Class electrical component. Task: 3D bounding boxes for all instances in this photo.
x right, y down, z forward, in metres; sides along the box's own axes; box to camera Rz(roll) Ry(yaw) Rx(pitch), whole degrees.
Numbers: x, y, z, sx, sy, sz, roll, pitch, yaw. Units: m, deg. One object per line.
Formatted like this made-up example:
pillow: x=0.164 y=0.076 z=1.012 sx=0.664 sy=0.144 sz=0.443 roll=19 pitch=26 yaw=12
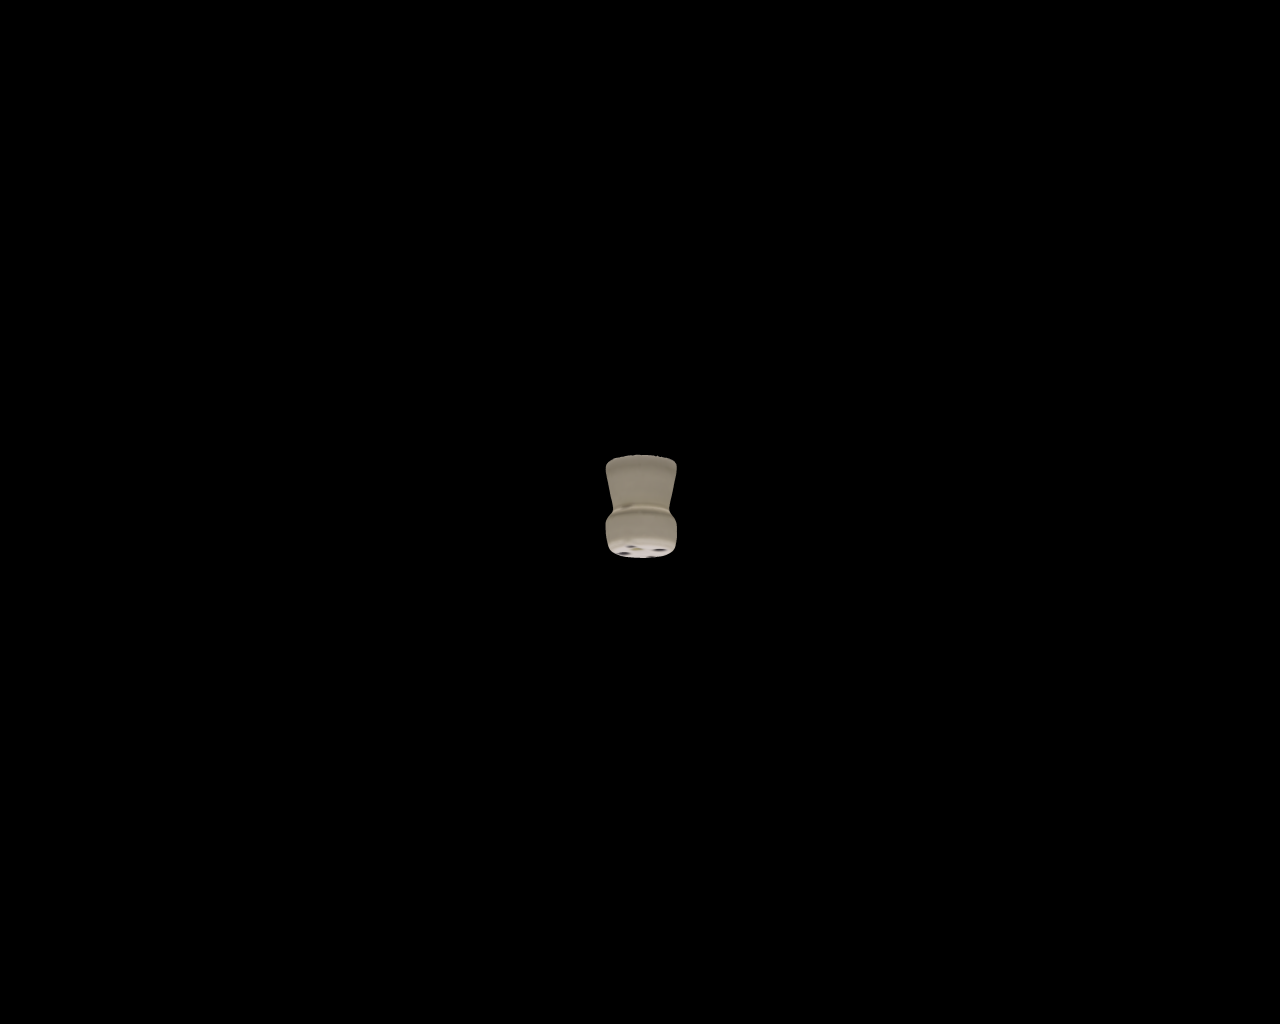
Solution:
electrical component: x=0.001 y=-0.003 z=0.650 sx=0.045 sy=0.055 sz=0.045 roll=0 pitch=-14 yaw=0
